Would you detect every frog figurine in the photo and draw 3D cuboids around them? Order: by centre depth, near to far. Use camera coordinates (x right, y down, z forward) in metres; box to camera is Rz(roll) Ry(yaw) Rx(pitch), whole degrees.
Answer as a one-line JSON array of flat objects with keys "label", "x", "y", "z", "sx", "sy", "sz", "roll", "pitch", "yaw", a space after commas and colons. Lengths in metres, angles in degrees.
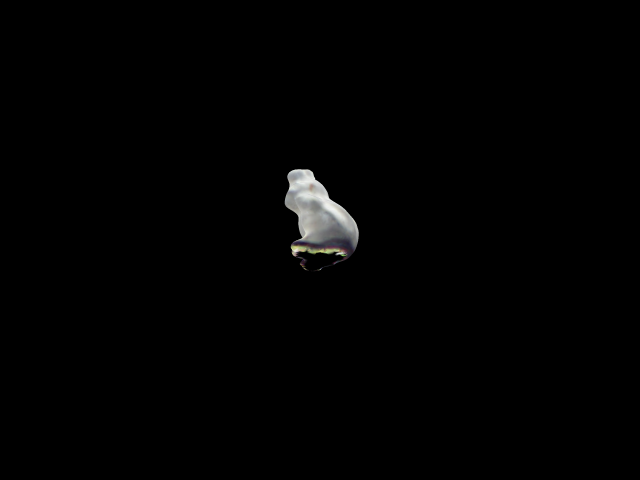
[{"label": "frog figurine", "x": 0.003, "y": -0.043, "z": 0.850, "sx": 0.122, "sy": 0.162, "sz": 0.136, "roll": -13, "pitch": -26, "yaw": 29}]
